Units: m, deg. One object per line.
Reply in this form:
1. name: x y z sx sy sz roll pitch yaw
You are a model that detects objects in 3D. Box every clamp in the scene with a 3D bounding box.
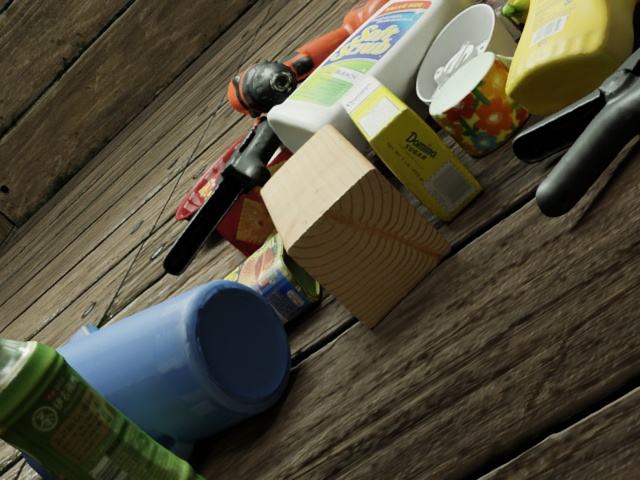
1. clamp: 0.196 -0.090 0.701 0.171 0.039 0.120 -41 23 8
2. clamp: -0.074 -0.069 1.068 0.165 0.036 0.209 -39 17 42

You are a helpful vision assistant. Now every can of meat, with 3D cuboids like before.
1. can of meat: -0.047 0.046 0.944 0.084 0.057 0.102 -40 18 14

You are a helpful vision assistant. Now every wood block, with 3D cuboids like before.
1. wood block: 0.022 -0.020 0.869 0.090 0.090 0.206 -45 16 4

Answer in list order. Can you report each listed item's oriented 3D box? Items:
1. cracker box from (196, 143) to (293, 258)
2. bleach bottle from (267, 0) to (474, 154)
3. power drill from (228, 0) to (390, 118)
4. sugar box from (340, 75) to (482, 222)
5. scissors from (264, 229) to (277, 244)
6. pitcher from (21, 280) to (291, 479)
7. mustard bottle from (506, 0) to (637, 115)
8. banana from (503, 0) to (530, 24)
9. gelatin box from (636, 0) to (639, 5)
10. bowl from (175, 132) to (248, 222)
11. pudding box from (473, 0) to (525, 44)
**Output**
1. cracker box: -0.036 -0.089 1.206 0.214 0.072 0.164 -45 18 1
2. bleach bottle: 0.065 -0.182 1.032 0.250 0.068 0.103 -51 39 -15
3. power drill: -0.004 -0.192 1.124 0.187 0.057 0.185 -30 12 -12
4. sugar box: 0.071 -0.081 0.885 0.048 0.093 0.176 -42 17 9
5. scissors: -0.058 0.035 1.066 0.201 0.016 0.096 -53 17 -23
6. pitcher: -0.138 0.130 0.877 0.243 0.149 0.144 -27 9 40
7. mustard bottle: 0.202 -0.190 0.810 0.096 0.058 0.191 -24 41 53
8. banana: 0.224 -0.273 0.988 0.197 0.037 0.069 -65 -19 -11
9. gelatin box: 0.266 -0.225 0.852 0.089 0.030 0.073 -21 31 57
10. bowl: -0.112 -0.068 1.367 0.162 0.055 0.162 -42 17 16
11. pudding box: 0.162 -0.207 1.050 0.114 0.039 0.090 -29 24 45
